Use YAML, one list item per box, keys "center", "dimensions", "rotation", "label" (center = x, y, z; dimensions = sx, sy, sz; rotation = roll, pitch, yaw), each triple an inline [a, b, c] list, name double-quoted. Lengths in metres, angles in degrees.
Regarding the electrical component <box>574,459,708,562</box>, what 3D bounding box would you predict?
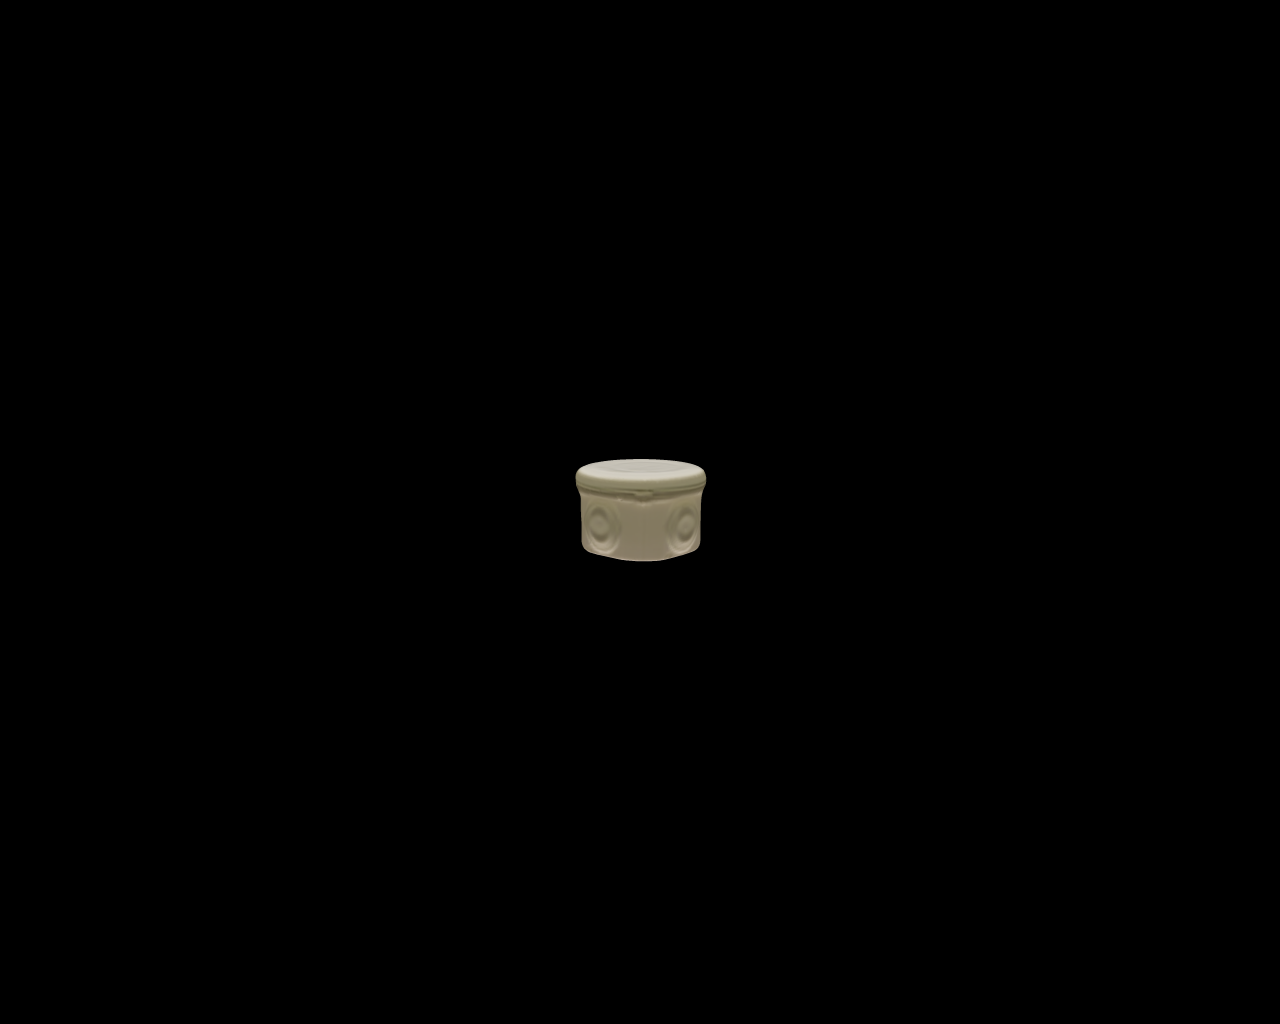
- center: [0.001, -0.003, 0.650]
  dimensions: [0.080, 0.051, 0.080]
  rotation: [0, 11, 0]
  label: "electrical component"
